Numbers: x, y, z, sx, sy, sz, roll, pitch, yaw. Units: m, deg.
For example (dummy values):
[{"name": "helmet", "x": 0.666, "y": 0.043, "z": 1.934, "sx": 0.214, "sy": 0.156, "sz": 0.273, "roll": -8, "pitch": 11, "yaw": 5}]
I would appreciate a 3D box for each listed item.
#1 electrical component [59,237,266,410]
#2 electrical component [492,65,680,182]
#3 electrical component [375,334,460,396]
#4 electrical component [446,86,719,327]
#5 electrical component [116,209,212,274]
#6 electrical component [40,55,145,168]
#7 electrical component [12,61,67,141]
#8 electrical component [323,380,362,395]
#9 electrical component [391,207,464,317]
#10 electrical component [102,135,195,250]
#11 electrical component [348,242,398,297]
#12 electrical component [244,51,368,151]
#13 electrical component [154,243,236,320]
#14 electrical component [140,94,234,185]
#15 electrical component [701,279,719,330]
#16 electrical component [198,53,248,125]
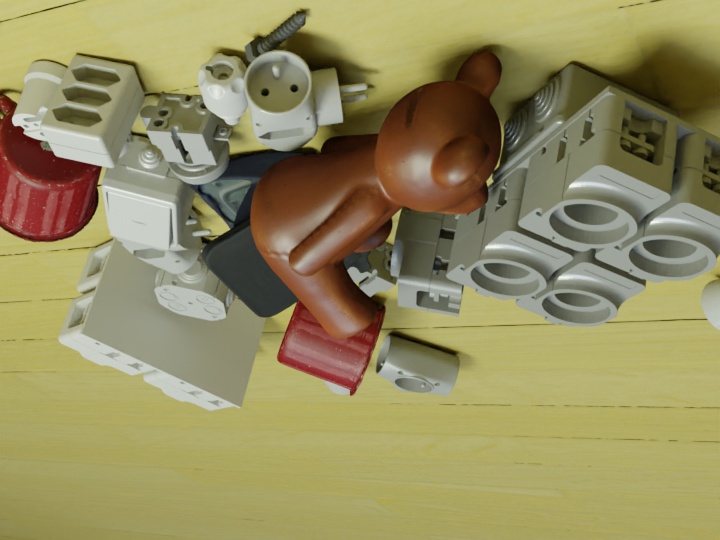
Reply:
[{"name": "electrical component", "x": -0.196, "y": 0.058, "z": 1.078, "sx": 0.186, "sy": 0.105, "sz": 0.060, "roll": 31, "pitch": 150, "yaw": -32}, {"name": "electrical component", "x": 0.146, "y": -0.080, "z": 0.695, "sx": 0.100, "sy": 0.048, "sz": 0.100, "roll": 21, "pitch": 154, "yaw": -14}, {"name": "electrical component", "x": 0.054, "y": 0.105, "z": 1.122, "sx": 0.077, "sy": 0.044, "sz": 0.079, "roll": 18, "pitch": 154, "yaw": -10}, {"name": "electrical component", "x": 0.143, "y": -0.026, "z": 0.676, "sx": 0.105, "sy": 0.060, "sz": 0.186, "roll": 21, "pitch": 153, "yaw": -15}, {"name": "electrical component", "x": -0.167, "y": -0.035, "z": 0.946, "sx": 0.079, "sy": 0.043, "sz": 0.077, "roll": -6, "pitch": 149, "yaw": 34}, {"name": "electrical component", "x": -0.189, "y": -0.105, "z": 0.784, "sx": 0.047, "sy": 0.065, "sz": 0.076, "roll": 13, "pitch": 154, "yaw": 10}, {"name": "electrical component", "x": -0.232, "y": -0.124, "z": 0.792, "sx": 0.040, "sy": 0.046, "sz": 0.040, "roll": 11, "pitch": 154, "yaw": 5}, {"name": "electrical component", "x": -0.028, "y": 0.098, "z": 1.149, "sx": 0.043, "sy": 0.043, "sz": 0.081, "roll": 4, "pitch": 153, "yaw": 19}, {"name": "electrical component", "x": 0.056, "y": -0.017, "z": 0.819, "sx": 0.056, "sy": 0.089, "sz": 0.050, "roll": 10, "pitch": 154, "yaw": 7}, {"name": "electrical component", "x": -0.171, "y": -0.064, "z": 0.867, "sx": 0.062, "sy": 0.061, "sz": 0.096, "roll": 14, "pitch": 155, "yaw": -2}, {"name": "electrical component", "x": 0.000, "y": 0.000, "z": 0.935, "sx": 0.066, "sy": 0.048, "sz": 0.055, "roll": 25, "pitch": 145, "yaw": -23}, {"name": "electrical component", "x": -0.034, "y": -0.113, "z": 0.714, "sx": 0.079, "sy": 0.043, "sz": 0.077, "roll": -8, "pitch": 169, "yaw": -2}, {"name": "electrical component", "x": -0.154, "y": 0.010, "z": 1.021, "sx": 0.080, "sy": 0.051, "sz": 0.080, "roll": 11, "pitch": 154, "yaw": 5}, {"name": "electrical component", "x": -0.124, "y": -0.097, "z": 0.798, "sx": 0.066, "sy": 0.048, "sz": 0.055, "roll": 6, "pitch": 146, "yaw": 15}, {"name": "electrical component", "x": 0.299, "y": 0.020, "z": 0.830, "sx": 0.045, "sy": 0.045, "sz": 0.055, "roll": 22, "pitch": 153, "yaw": -17}, {"name": "electrical component", "x": -0.092, "y": -0.121, "z": 0.745, "sx": 0.035, "sy": 0.035, "sz": 0.061, "roll": 11, "pitch": 157, "yaw": 5}]
